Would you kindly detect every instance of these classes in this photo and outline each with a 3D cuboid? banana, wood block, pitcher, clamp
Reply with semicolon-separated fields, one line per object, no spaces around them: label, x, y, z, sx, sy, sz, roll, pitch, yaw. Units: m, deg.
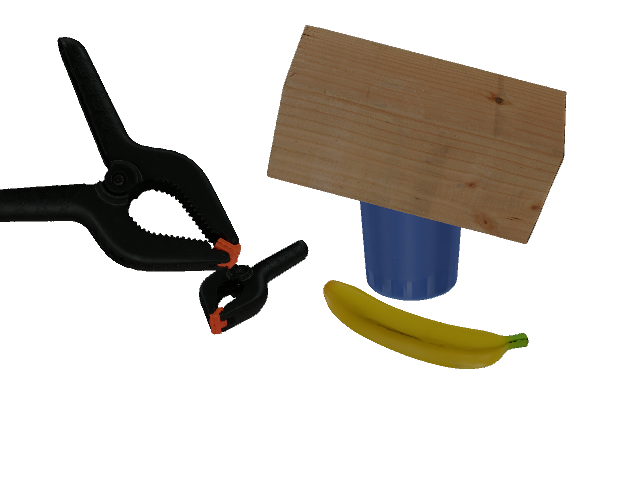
banana;0.077;0.076;0.934;0.198;0.037;0.069;17;13;26
wood block;0.073;-0.082;0.814;0.206;0.090;0.090;15;43;1
pitcher;0.111;-0.063;1.237;0.149;0.243;0.145;-6;22;-8
clamp;-0.147;-0.049;0.780;0.210;0.164;0.036;24;-19;-2
clamp;-0.083;0.045;1.250;0.120;0.039;0.171;-1;40;12
